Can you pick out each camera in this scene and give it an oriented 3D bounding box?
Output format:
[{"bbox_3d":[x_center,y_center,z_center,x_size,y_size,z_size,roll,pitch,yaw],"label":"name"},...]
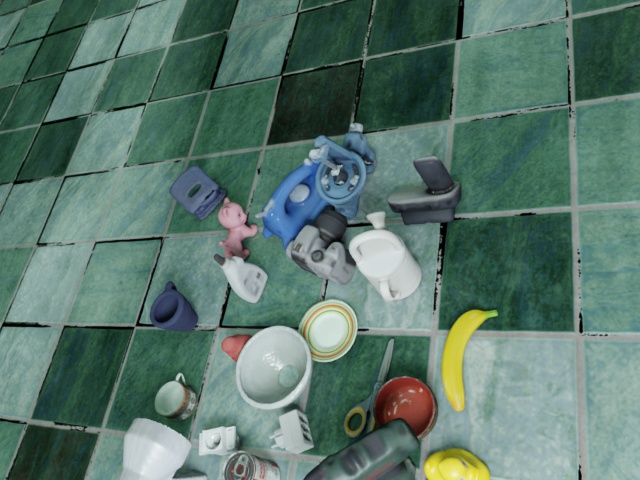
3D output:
[{"bbox_3d":[0.011,0.004,1.223,0.142,0.101,0.137,21,74,35],"label":"camera"}]

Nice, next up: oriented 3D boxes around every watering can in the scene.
[{"bbox_3d":[0.117,0.027,1.096,0.101,0.195,0.172,-33,53,7],"label":"watering can"}]

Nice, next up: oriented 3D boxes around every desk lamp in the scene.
[{"bbox_3d":[-0.294,0.450,1.052,0.117,0.214,0.203,0,63,28],"label":"desk lamp"}]

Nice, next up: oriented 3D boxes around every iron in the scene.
[{"bbox_3d":[-0.041,-0.109,1.290,0.118,0.142,0.258,30,79,37],"label":"iron"}]

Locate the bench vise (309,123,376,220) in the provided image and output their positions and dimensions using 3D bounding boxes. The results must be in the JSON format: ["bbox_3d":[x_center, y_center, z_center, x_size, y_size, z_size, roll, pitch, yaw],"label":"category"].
[{"bbox_3d":[0.036,-0.176,1.239,0.121,0.220,0.207,-13,57,21],"label":"bench vise"}]

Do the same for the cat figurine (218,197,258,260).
[{"bbox_3d":[-0.207,-0.032,1.347,0.067,0.118,0.128,1,63,28],"label":"cat figurine"}]

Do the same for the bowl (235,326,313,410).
[{"bbox_3d":[-0.080,0.260,1.139,0.167,0.075,0.167,-13,58,21],"label":"bowl"}]

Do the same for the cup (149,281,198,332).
[{"bbox_3d":[-0.325,0.160,1.312,0.091,0.095,0.117,-19,55,17],"label":"cup"}]

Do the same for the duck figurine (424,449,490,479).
[{"bbox_3d":[0.213,0.370,0.916,0.104,0.086,0.077,3,64,29],"label":"duck figurine"}]

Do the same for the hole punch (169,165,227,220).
[{"bbox_3d":[-0.314,-0.124,1.473,0.109,0.091,0.100,-48,52,-5],"label":"hole punch"}]

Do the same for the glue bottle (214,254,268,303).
[{"bbox_3d":[-0.177,0.071,1.237,0.037,0.174,0.078,10,68,32],"label":"glue bottle"}]

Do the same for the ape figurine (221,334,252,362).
[{"bbox_3d":[-0.173,0.226,1.197,0.076,0.092,0.077,-32,53,8],"label":"ape figurine"}]

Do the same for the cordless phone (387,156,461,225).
[{"bbox_3d":[0.196,-0.112,1.141,0.147,0.186,0.094,-9,59,23],"label":"cordless phone"}]

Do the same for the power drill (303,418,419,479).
[{"bbox_3d":[0.068,0.379,0.909,0.229,0.209,0.075,-39,52,2],"label":"power drill"}]
